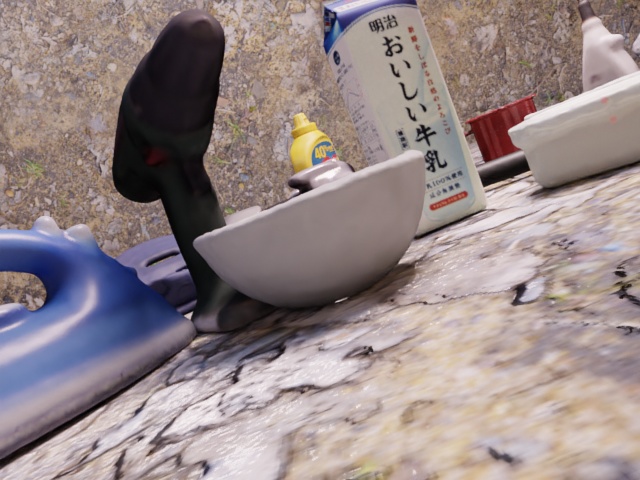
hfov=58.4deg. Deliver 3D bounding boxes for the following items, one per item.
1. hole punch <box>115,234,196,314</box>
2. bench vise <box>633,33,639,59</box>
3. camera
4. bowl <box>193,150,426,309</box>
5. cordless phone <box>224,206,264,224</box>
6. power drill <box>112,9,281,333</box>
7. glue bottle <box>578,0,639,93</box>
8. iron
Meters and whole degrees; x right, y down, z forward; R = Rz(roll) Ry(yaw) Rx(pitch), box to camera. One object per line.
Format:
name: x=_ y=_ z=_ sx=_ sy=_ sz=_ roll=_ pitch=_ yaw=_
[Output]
hole punch: x=-0.172 y=0.039 z=0.656 sx=0.109 sy=0.091 sz=0.101 roll=-25 pitch=6 yaw=-28
bench vise: x=0.495 y=-0.310 z=0.765 sx=0.121 sy=0.220 sz=0.208 roll=-16 pitch=8 yaw=47
camera: x=-0.017 y=-0.034 z=0.711 sx=0.137 sy=0.101 sz=0.143 roll=-24 pitch=5 yaw=-20
bowl: x=0.004 y=0.001 z=0.395 sx=0.167 sy=0.075 sz=0.167 roll=-22 pitch=5 yaw=2
cordless phone: x=-0.158 y=-0.040 z=0.898 sx=0.147 sy=0.185 sz=0.094 roll=-18 pitch=6 yaw=36
power drill: x=-0.095 y=-0.036 z=0.452 sx=0.076 sy=0.208 sz=0.229 roll=-25 pitch=6 yaw=-33
glue bottle: x=0.385 y=-0.242 z=0.775 sx=0.037 sy=0.173 sz=0.078 roll=-25 pitch=6 yaw=-29
iron: x=-0.205 y=0.053 z=0.362 sx=0.118 sy=0.141 sz=0.259 roll=-17 pitch=7 yaw=42
